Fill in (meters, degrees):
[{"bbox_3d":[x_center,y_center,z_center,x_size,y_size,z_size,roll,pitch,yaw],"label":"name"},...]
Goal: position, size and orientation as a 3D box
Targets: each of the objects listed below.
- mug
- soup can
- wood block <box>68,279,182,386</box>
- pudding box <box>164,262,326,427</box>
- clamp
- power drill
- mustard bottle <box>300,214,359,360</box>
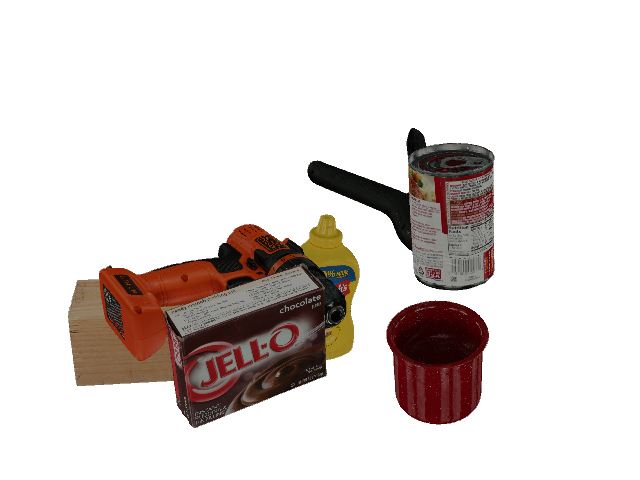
[{"bbox_3d":[0.112,0.109,1.004,0.093,0.081,0.117,3,37,12],"label":"mug"},{"bbox_3d":[0.107,-0.019,0.859,0.068,0.102,0.068,-4,24,2],"label":"soup can"},{"bbox_3d":[-0.165,0.097,1.178,0.206,0.091,0.090,-2,25,-4],"label":"wood block"},{"bbox_3d":[-0.052,0.075,0.768,0.113,0.090,0.039,-21,44,-22],"label":"pudding box"},{"bbox_3d":[0.095,-0.038,1.156,0.164,0.210,0.036,-16,-37,-29],"label":"clamp"},{"bbox_3d":[-0.090,0.050,0.957,0.187,0.057,0.185,-14,25,-26],"label":"power drill"},{"bbox_3d":[0.001,0.058,1.347,0.096,0.192,0.058,-5,26,-20],"label":"mustard bottle"}]
